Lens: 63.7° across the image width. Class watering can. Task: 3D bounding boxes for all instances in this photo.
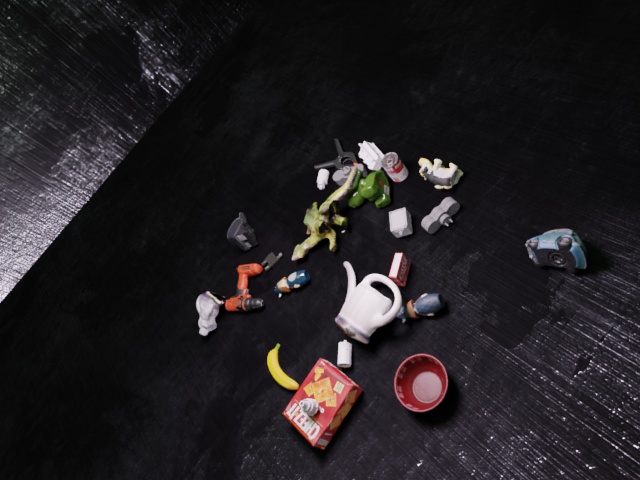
[{"bbox_3d":[0.130,0.202,1.693,0.225,0.102,0.351,-54,33,-6],"label":"watering can"}]

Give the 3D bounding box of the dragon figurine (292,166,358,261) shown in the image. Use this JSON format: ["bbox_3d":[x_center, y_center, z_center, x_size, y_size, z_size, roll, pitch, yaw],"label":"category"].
[{"bbox_3d":[0.006,-0.099,1.958,0.244,0.121,0.412,16,79,57],"label":"dragon figurine"}]

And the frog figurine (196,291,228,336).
[{"bbox_3d":[-0.448,0.290,2.036,0.159,0.122,0.138,-59,13,1],"label":"frog figurine"}]
